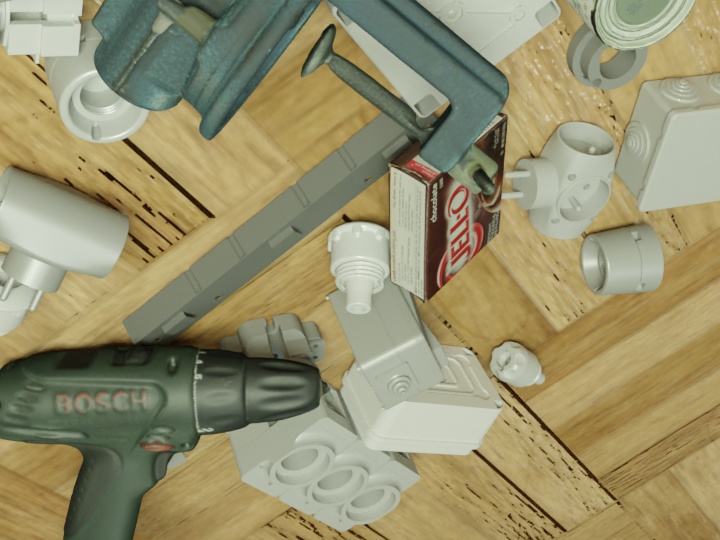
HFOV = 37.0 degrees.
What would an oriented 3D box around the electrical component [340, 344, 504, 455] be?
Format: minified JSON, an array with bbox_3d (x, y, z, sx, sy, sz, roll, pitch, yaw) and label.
[{"bbox_3d":[0.049,0.104,0.879,0.113,0.078,0.057,9,125,-31],"label":"electrical component"}]

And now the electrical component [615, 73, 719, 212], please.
[{"bbox_3d":[0.244,-0.096,0.794,0.100,0.048,0.099,-9,135,-17],"label":"electrical component"}]

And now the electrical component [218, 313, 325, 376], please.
[{"bbox_3d":[-0.062,0.074,0.813,0.078,0.057,0.058,-10,135,-16],"label":"electrical component"}]

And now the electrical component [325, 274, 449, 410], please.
[{"bbox_3d":[0.025,0.053,0.804,0.061,0.096,0.061,-27,137,1],"label":"electrical component"}]

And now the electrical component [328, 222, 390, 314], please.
[{"bbox_3d":[0.000,0.000,0.761,0.048,0.062,0.048,2,152,1],"label":"electrical component"}]

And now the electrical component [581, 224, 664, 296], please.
[{"bbox_3d":[0.209,-0.007,0.862,0.047,0.055,0.055,-8,135,-13],"label":"electrical component"}]

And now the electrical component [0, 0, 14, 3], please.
[{"bbox_3d":[-0.157,-0.171,0.505,0.056,0.089,0.050,-14,136,-12],"label":"electrical component"}]

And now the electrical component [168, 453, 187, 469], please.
[{"bbox_3d":[-0.171,0.135,0.832,0.055,0.048,0.066,-25,138,-11],"label":"electrical component"}]

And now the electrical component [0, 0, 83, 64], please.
[{"bbox_3d":[-0.178,-0.139,0.560,0.055,0.048,0.066,-8,135,-29],"label":"electrical component"}]

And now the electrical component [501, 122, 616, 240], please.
[{"bbox_3d":[0.138,-0.063,0.780,0.079,0.044,0.077,-5,134,-20],"label":"electrical component"}]

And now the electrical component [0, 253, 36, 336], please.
[{"bbox_3d":[-0.237,0.023,0.693,0.048,0.048,0.062,10,134,-32],"label":"electrical component"}]

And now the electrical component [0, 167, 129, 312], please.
[{"bbox_3d":[-0.194,-0.012,0.659,0.077,0.043,0.079,24,97,-28],"label":"electrical component"}]

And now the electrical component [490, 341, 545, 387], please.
[{"bbox_3d":[0.141,0.086,0.936,0.035,0.035,0.061,-42,137,18],"label":"electrical component"}]

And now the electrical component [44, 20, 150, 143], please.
[{"bbox_3d":[-0.147,-0.105,0.606,0.055,0.047,0.055,-13,136,-13],"label":"electrical component"}]

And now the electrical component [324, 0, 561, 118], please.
[{"bbox_3d":[0.044,-0.163,0.630,0.109,0.056,0.109,-36,136,12],"label":"electrical component"}]

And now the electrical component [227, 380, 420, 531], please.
[{"bbox_3d":[-0.028,0.159,0.908,0.089,0.061,0.150,-37,136,13],"label":"electrical component"}]
